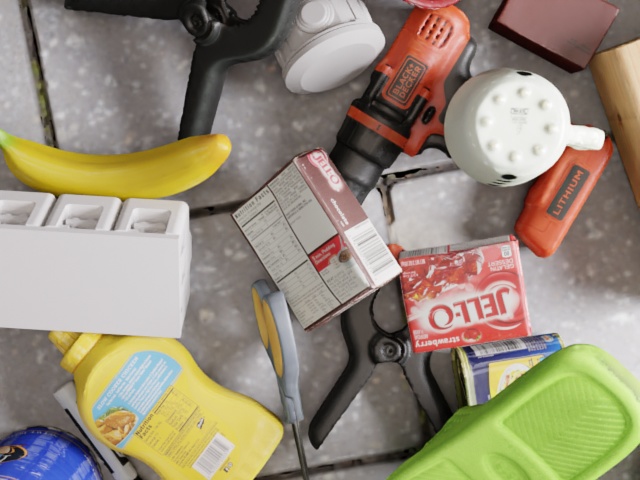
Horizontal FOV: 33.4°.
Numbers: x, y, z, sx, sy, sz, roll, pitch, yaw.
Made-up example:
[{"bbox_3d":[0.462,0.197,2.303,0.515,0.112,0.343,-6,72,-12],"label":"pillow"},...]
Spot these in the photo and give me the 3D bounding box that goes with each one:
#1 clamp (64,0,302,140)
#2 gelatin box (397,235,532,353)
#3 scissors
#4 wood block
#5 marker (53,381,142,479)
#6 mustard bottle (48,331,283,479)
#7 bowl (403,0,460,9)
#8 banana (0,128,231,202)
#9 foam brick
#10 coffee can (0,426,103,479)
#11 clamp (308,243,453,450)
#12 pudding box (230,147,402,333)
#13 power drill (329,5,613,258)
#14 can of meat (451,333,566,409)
[{"bbox_3d":[-0.090,-0.165,0.772,0.164,0.036,0.210,50,125,-1],"label":"clamp"},{"bbox_3d":[0.107,0.040,0.787,0.089,0.030,0.073,-9,100,10],"label":"gelatin box"},{"bbox_3d":[-0.028,0.116,0.838,0.016,0.096,0.202,-14,125,-12],"label":"scissors"},{"bbox_3d":[0.282,-0.057,0.791,0.090,0.091,0.206,-21,95,2],"label":"wood block"},{"bbox_3d":[-0.170,0.166,0.851,0.020,0.020,0.121,-34,94,3],"label":"marker"},{"bbox_3d":[-0.129,0.126,0.828,0.191,0.058,0.096,37,92,-3],"label":"mustard bottle"},{"bbox_3d":[0.051,-0.241,0.770,0.161,0.055,0.162,4,84,-43],"label":"bowl"},{"bbox_3d":[-0.157,-0.055,0.803,0.198,0.069,0.037,3,61,12],"label":"banana"},{"bbox_3d":[0.174,-0.166,0.802,0.078,0.051,0.053,29,96,-2],"label":"foam brick"},{"bbox_3d":[-0.226,0.206,0.795,0.103,0.140,0.103,0,95,1],"label":"coffee can"},{"bbox_3d":[0.064,0.091,0.833,0.120,0.039,0.171,11,95,-2],"label":"clamp"},{"bbox_3d":[-0.005,0.001,0.796,0.090,0.039,0.113,-37,82,44],"label":"pudding box"},{"bbox_3d":[0.109,-0.064,0.809,0.187,0.057,0.184,30,98,-3],"label":"power drill"},{"bbox_3d":[0.152,0.126,0.827,0.084,0.057,0.102,-9,96,-1],"label":"can of meat"}]
